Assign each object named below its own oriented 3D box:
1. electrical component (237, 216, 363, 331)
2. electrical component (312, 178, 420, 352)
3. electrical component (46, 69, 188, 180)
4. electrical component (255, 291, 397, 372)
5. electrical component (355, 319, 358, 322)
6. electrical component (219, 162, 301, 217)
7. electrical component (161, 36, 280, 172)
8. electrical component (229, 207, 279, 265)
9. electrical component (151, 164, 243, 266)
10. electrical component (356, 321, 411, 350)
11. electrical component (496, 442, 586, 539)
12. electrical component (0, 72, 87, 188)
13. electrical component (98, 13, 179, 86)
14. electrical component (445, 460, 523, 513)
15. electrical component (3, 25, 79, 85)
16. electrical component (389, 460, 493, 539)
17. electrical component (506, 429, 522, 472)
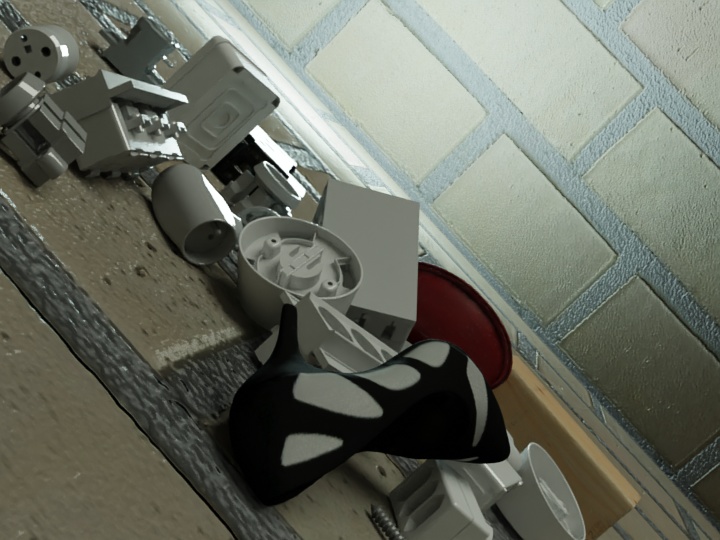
[{"bbox_3d":[-0.048,0.002,0.832,0.099,0.064,0.099,8,46,-9],"label":"electrical component"},{"bbox_3d":[0.000,0.000,0.946,0.089,0.061,0.150,14,44,-9],"label":"electrical component"},{"bbox_3d":[-0.178,-0.105,0.800,0.121,0.079,0.063,-25,94,-81],"label":"electrical component"},{"bbox_3d":[-0.015,0.075,0.784,0.121,0.063,0.078,38,13,-46],"label":"electrical component"},{"bbox_3d":[-0.007,0.035,1.063,0.048,0.048,0.062,50,0,19],"label":"electrical component"},{"bbox_3d":[-0.096,-0.068,1.050,0.058,0.057,0.078,35,15,-52],"label":"electrical component"},{"bbox_3d":[-0.146,-0.162,1.050,0.078,0.113,0.057,36,17,-51],"label":"electrical component"},{"bbox_3d":[-0.083,-0.024,0.932,0.055,0.055,0.047,49,5,14],"label":"electrical component"},{"bbox_3d":[-0.119,-0.036,0.844,0.079,0.043,0.077,38,13,-47],"label":"electrical component"},{"bbox_3d":[0.020,0.076,0.993,0.083,0.047,0.075,36,14,-50],"label":"electrical component"},{"bbox_3d":[0.171,0.221,1.013,0.099,0.064,0.099,45,9,-9],"label":"electrical component"},{"bbox_3d":[-0.205,-0.090,0.675,0.055,0.048,0.066,51,6,-25],"label":"electrical component"},{"bbox_3d":[-0.226,-0.227,1.113,0.081,0.064,0.042,45,8,-7],"label":"electrical component"},{"bbox_3d":[0.078,0.163,0.834,0.061,0.062,0.096,50,9,16],"label":"electrical component"},{"bbox_3d":[-0.243,-0.164,0.820,0.045,0.045,0.055,45,9,-10],"label":"electrical component"},{"bbox_3d":[0.067,0.181,0.753,0.077,0.047,0.065,43,10,-21],"label":"electrical component"},{"bbox_3d":[0.105,0.159,1.006,0.059,0.054,0.095,39,12,-42],"label":"electrical component"}]
